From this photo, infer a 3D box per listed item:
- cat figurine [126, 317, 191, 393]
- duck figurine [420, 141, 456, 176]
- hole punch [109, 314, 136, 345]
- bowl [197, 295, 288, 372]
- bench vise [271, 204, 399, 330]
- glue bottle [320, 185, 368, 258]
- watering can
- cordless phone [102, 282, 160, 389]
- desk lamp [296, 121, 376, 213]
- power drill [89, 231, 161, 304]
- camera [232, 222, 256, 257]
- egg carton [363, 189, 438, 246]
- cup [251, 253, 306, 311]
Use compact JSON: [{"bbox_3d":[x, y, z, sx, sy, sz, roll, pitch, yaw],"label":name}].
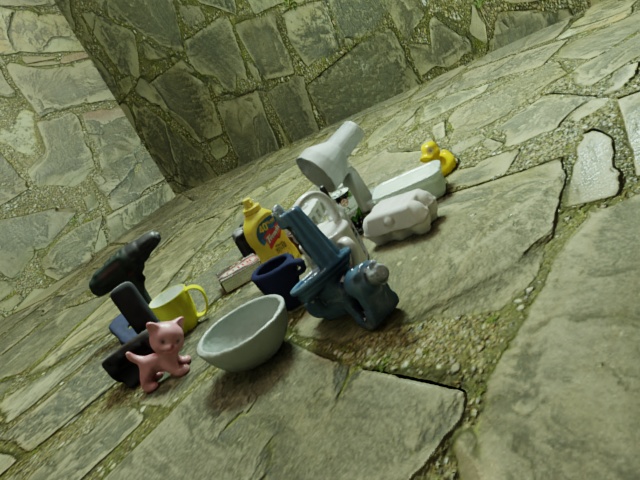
[{"bbox_3d":[-0.301,0.204,1.076,0.128,0.118,0.067,-29,17,0],"label":"cat figurine"},{"bbox_3d":[0.278,-0.200,1.387,0.077,0.086,0.105,-9,26,49],"label":"duck figurine"},{"bbox_3d":[-0.410,0.202,1.311,0.109,0.091,0.100,-38,19,-28],"label":"hole punch"},{"bbox_3d":[-0.116,0.168,0.959,0.167,0.075,0.167,-26,17,9],"label":"bowl"},{"bbox_3d":[0.021,0.028,0.892,0.206,0.220,0.122,-16,21,36],"label":"bench vise"},{"bbox_3d":[0.042,-0.029,1.111,0.037,0.173,0.078,-26,17,10],"label":"glue bottle"},{"bbox_3d":[0.008,0.005,1.028,0.172,0.194,0.101,-14,22,41],"label":"watering can"},{"bbox_3d":[-0.386,0.187,1.148,0.148,0.185,0.094,-36,18,-22],"label":"cordless phone"},{"bbox_3d":[0.071,-0.170,1.412,0.203,0.214,0.117,-35,18,-21],"label":"desk lamp"},{"bbox_3d":[-0.456,0.109,1.456,0.229,0.209,0.075,-27,17,7],"label":"power drill"},{"bbox_3d":[-0.166,-0.021,1.555,0.143,0.101,0.136,-31,17,-6],"label":"camera"},{"bbox_3d":[0.160,-0.044,1.147,0.150,0.069,0.107,-17,20,35],"label":"egg carton"},{"bbox_3d":[-0.060,0.082,1.085,0.117,0.095,0.092,-18,20,33],"label":"cup"}]
